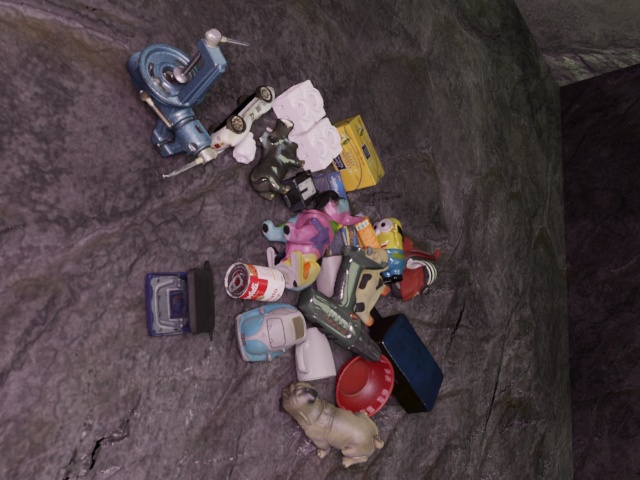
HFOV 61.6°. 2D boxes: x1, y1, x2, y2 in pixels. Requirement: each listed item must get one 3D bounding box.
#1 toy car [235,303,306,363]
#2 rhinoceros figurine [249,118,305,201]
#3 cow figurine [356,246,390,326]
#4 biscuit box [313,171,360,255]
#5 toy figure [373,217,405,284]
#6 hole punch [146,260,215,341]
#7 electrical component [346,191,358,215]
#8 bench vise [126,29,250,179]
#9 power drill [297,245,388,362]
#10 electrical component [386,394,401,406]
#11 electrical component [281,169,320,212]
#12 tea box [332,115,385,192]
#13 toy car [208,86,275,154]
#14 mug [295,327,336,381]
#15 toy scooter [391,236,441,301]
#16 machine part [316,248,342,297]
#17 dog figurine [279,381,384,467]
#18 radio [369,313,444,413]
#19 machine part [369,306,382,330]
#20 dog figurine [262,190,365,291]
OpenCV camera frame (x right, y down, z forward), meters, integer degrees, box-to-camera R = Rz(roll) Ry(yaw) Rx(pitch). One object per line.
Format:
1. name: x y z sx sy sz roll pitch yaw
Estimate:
1. toy car: -0.081 0.178 1.054 0.161 0.103 0.109 -6 88 -50
2. rhinoceros figurine: -0.097 -0.175 1.145 0.112 0.073 0.190 37 56 -28
3. cow figurine: 0.109 0.099 1.314 0.127 0.086 0.195 49 60 -32
4. biscuit box: 0.035 -0.060 1.284 0.059 0.063 0.202 -24 101 -53
5. toy figure: 0.186 0.027 1.441 0.089 0.082 0.180 31 49 -66
6. hole punch: -0.232 0.105 0.909 0.115 0.092 0.142 37 45 -79
7. electrical component: 0.065 -0.079 1.358 0.063 0.021 0.094 58 42 -26
8. bench vise: -0.218 -0.242 0.882 0.129 0.241 0.223 -22 83 -48
9. power drill: 0.073 0.130 1.167 0.232 0.086 0.207 31 76 -22
10. electrical component: 0.199 0.363 1.399 0.115 0.058 0.134 -52 121 -41
11. electrical component: -0.053 -0.103 1.195 0.119 0.048 0.074 -44 115 -46
12. tea box: 0.082 -0.215 1.350 0.169 0.098 0.068 61 42 -20
13. toy car: -0.155 -0.245 1.078 0.056 0.074 0.202 53 45 -24
14. mug: -0.021 0.240 1.135 0.109 0.081 0.107 21 54 -55
15. toy scooter: 0.264 0.077 1.478 0.075 0.135 0.184 52 38 -68
16. machine part: 0.031 0.120 1.228 0.079 0.079 0.243 -5 85 -52
17. dog figurine: 0.024 0.365 1.095 0.190 0.172 0.121 58 32 -36
18. radio: 0.209 0.301 1.328 0.229 0.073 0.131 56 43 -14
19. machine part: 0.149 0.211 1.387 0.138 0.039 0.084 54 53 -32
20. dog figurine: -0.002 -0.003 1.150 0.219 0.109 0.191 -16 100 -38
